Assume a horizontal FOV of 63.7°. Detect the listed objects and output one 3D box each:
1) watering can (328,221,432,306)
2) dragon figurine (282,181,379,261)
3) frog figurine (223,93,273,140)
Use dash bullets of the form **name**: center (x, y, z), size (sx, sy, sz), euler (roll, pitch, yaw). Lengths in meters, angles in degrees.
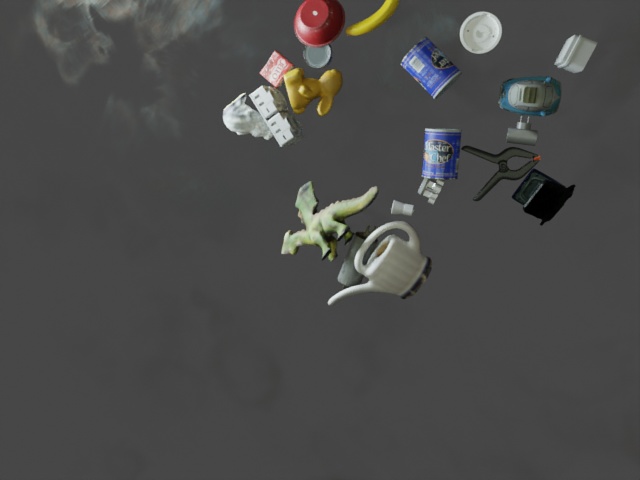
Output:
- **watering can**: center (0.195, 0.105, 1.565), size (0.223, 0.105, 0.344), euler (32, 105, -11)
- **dragon figurine**: center (0.005, -0.081, 1.605), size (0.246, 0.123, 0.403), euler (49, 120, 23)
- **frog figurine**: center (-0.228, -0.372, 1.641), size (0.159, 0.125, 0.135), euler (52, 144, -7)
